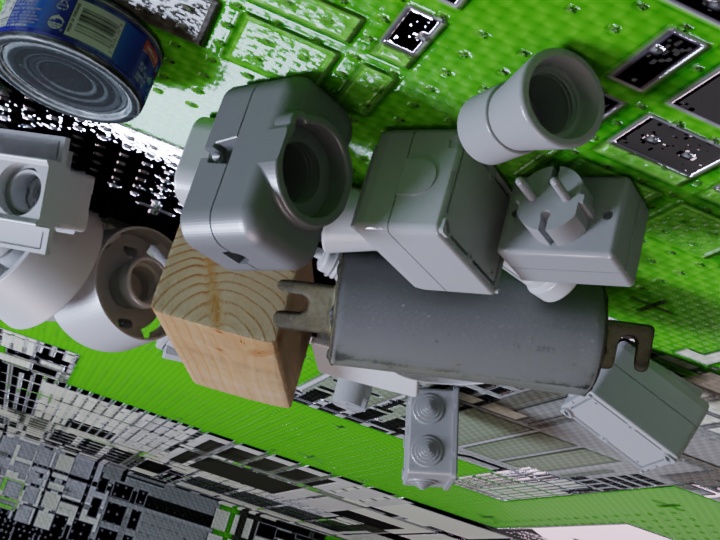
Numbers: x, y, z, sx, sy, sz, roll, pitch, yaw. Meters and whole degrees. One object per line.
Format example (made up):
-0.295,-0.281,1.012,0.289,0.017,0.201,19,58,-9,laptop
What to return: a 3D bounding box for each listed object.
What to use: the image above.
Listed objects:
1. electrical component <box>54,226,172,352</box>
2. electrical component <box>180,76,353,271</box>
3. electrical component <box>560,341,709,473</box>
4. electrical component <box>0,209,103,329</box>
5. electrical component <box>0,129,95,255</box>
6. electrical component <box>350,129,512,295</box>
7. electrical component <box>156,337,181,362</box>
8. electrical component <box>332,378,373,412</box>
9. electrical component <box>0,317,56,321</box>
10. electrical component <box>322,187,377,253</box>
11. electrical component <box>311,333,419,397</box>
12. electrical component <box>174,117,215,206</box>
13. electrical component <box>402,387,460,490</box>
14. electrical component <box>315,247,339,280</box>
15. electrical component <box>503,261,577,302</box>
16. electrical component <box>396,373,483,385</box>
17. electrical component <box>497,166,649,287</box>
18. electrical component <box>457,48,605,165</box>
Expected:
-0.185,0.014,0.845,0.064,0.099,0.099,-12,147,42,electrical component
-0.044,-0.049,0.555,0.059,0.095,0.054,-1,155,40,electrical component
0.201,0.096,0.802,0.096,0.061,0.061,37,159,3,electrical component
-0.254,-0.017,0.808,0.108,0.108,0.060,-1,148,41,electrical component
-0.251,-0.057,0.742,0.121,0.078,0.063,9,179,20,electrical component
0.044,-0.028,0.593,0.061,0.061,0.096,4,157,32,electrical component
-0.132,0.060,0.983,0.096,0.061,0.062,21,160,-12,electrical component
-0.005,0.110,1.038,0.040,0.046,0.040,15,161,5,electrical component
-0.289,0.007,0.931,0.109,0.056,0.109,3,166,-20,electrical component
0.013,-0.028,0.654,0.065,0.044,0.044,8,160,9,electrical component
0.011,0.061,0.887,0.100,0.048,0.099,14,160,7,electrical component
-0.062,-0.046,0.642,0.059,0.053,0.095,10,160,18,electrical component
0.068,0.166,1.057,0.048,0.099,0.099,3,161,0,electrical component
0.000,0.000,0.740,0.078,0.040,0.040,22,160,-16,electrical component
0.104,-0.009,0.635,0.046,0.040,0.040,31,157,-22,electrical component
0.077,0.053,0.786,0.099,0.064,0.099,15,161,5,electrical component
0.106,-0.029,0.563,0.066,0.047,0.077,3,157,33,electrical component
0.073,-0.070,0.487,0.044,0.044,0.065,24,164,-21,electrical component
